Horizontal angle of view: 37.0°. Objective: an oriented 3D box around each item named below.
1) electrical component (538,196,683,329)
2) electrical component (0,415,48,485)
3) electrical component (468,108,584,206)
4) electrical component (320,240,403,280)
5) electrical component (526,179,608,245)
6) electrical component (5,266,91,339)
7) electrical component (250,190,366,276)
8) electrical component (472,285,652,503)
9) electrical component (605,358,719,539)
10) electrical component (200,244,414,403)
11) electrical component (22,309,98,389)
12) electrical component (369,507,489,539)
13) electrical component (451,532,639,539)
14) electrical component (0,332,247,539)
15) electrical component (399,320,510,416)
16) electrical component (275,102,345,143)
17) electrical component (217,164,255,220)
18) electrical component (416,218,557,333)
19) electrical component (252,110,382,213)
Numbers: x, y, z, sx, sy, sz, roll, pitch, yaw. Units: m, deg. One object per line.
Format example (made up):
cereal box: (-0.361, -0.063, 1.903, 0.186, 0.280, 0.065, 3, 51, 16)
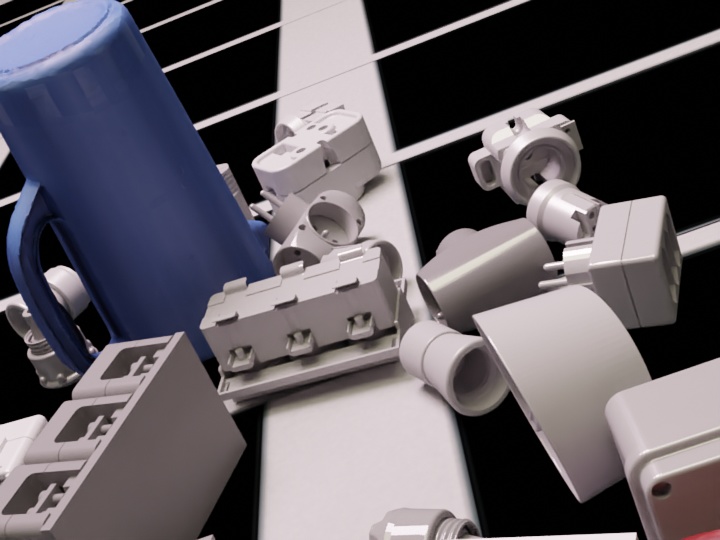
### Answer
electrical component: (0.142, -0.001, 0.624, 0.077, 0.047, 0.065, -9, 31, 26)
electrical component: (-0.197, 0.126, 0.609, 0.062, 0.096, 0.061, -16, 27, 14)
electrical component: (0.123, -0.078, 0.763, 0.078, 0.058, 0.057, -24, 25, 0)
electrical component: (0.000, 0.000, 0.741, 0.046, 0.040, 0.040, -2, 34, 45)
electrical component: (0.137, -0.033, 0.694, 0.040, 0.040, 0.046, -34, 35, -18)
electrical component: (-0.254, 0.029, 0.880, 0.045, 0.045, 0.055, 1, 36, 38)
electrical component: (-0.044, -0.031, 0.793, 0.044, 0.079, 0.077, -54, 3, 42)
electrical component: (0.095, 0.057, 0.504, 0.064, 0.099, 0.099, -22, 27, -10)
electrical component: (0.166, 0.078, 0.433, 0.113, 0.078, 0.057, -20, 25, 7)
electrical component: (-0.034, 0.033, 0.682, 0.121, 0.063, 0.078, -16, 29, 15)
electrical component: (-0.227, 0.053, 0.797, 0.048, 0.062, 0.048, -18, 28, 10)
electrical component: (0.038, 0.129, 0.481, 0.062, 0.043, 0.043, -6, 32, 29)
electrical component: (0.016, 0.165, 0.415, 0.186, 0.060, 0.105, -9, 31, 26)
electrical component: (-0.132, 0.117, 0.584, 0.062, 0.089, 0.150, -9, 31, 26)
electrical component: (0.051, 0.052, 0.609, 0.044, 0.044, 0.065, -33, 24, -17)
electrical component: (-0.044, -0.127, 0.992, 0.055, 0.048, 0.066, -31, 27, -30)
electrical component: (-0.114, -0.050, 0.871, 0.043, 0.081, 0.043, -19, 28, 10)
electrical component: (0.073, -0.003, 0.683, 0.077, 0.043, 0.079, -28, 28, -7)
electrical component: (-0.033, -0.083, 0.889, 0.095, 0.059, 0.054, -36, 30, -21)
